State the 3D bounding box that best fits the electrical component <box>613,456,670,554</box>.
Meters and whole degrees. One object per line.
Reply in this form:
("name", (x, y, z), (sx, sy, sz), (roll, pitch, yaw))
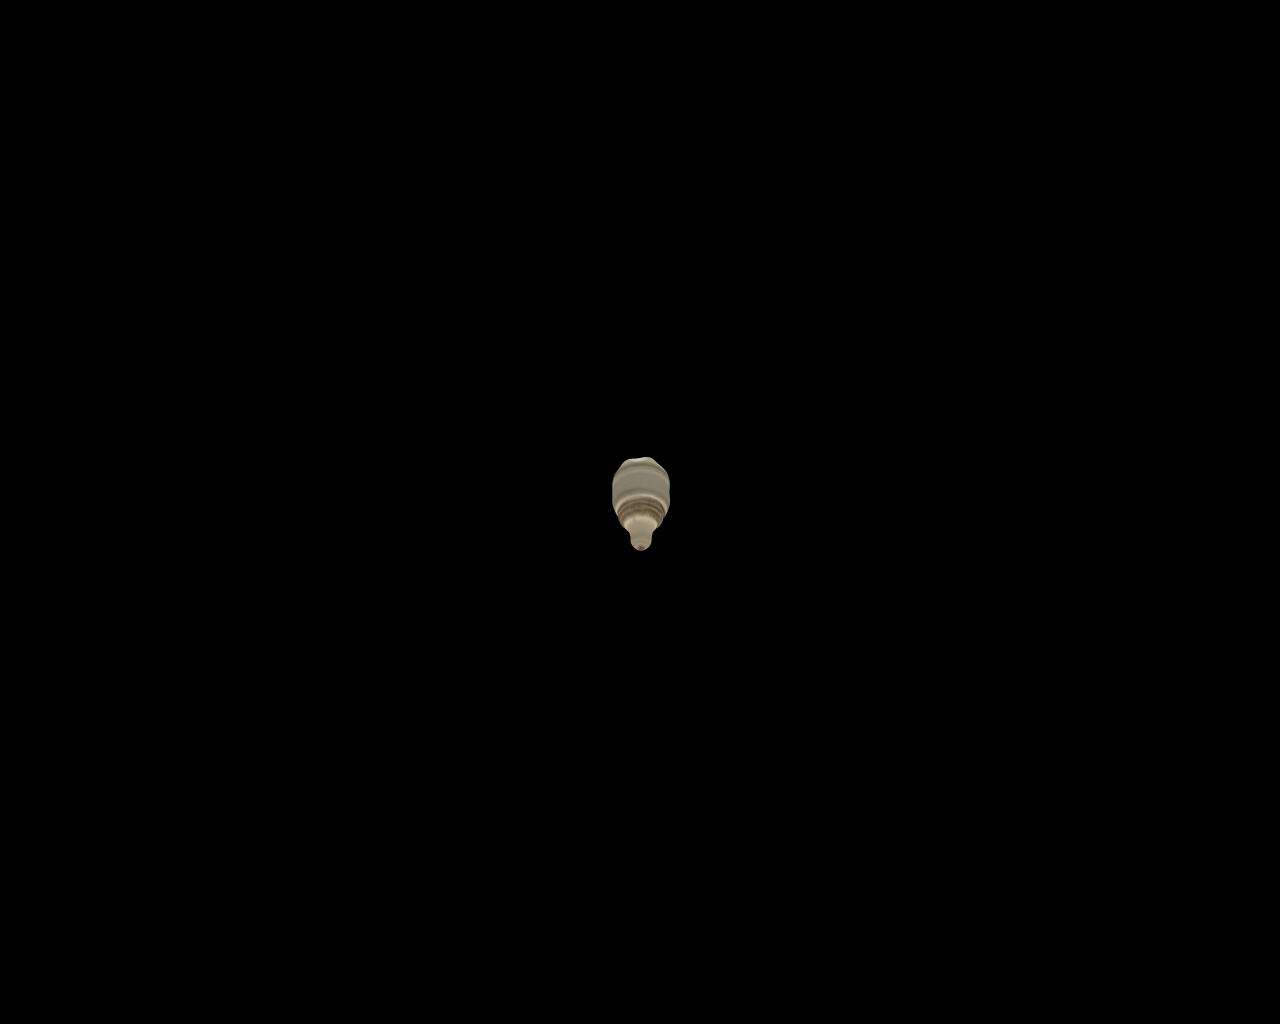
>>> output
("electrical component", (0.001, -0.003, 0.650), (0.035, 0.061, 0.035), (0, -38, 0))
